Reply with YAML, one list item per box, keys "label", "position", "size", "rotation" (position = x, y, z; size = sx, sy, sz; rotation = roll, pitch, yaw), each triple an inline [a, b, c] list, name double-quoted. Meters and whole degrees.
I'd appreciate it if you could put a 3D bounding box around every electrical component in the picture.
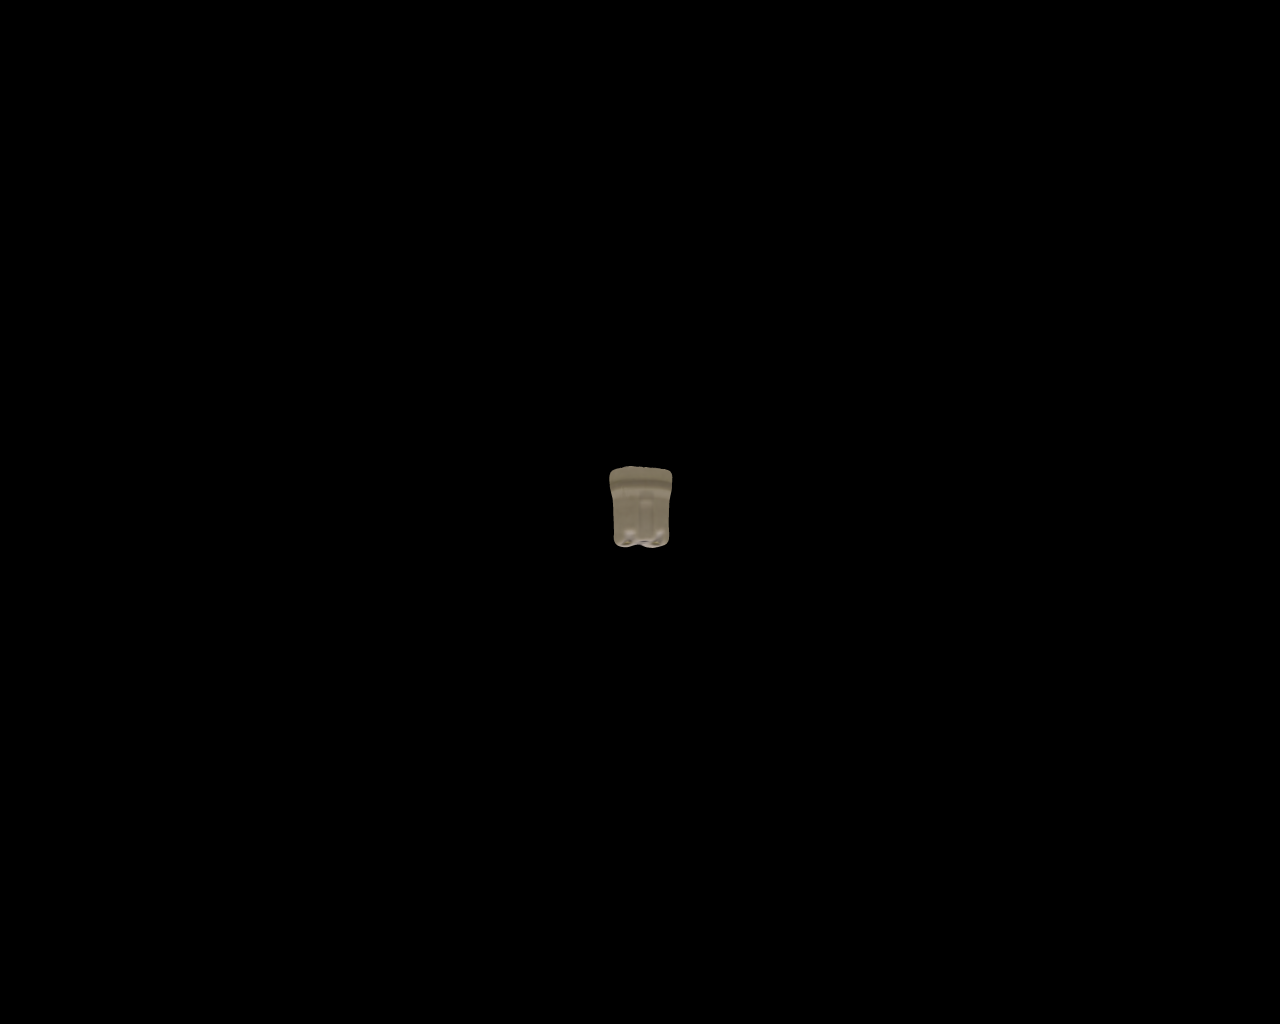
- label: "electrical component"
  position: [0.001, -0.003, 0.650]
  size: [0.040, 0.046, 0.040]
  rotation: [0, -7, 0]
